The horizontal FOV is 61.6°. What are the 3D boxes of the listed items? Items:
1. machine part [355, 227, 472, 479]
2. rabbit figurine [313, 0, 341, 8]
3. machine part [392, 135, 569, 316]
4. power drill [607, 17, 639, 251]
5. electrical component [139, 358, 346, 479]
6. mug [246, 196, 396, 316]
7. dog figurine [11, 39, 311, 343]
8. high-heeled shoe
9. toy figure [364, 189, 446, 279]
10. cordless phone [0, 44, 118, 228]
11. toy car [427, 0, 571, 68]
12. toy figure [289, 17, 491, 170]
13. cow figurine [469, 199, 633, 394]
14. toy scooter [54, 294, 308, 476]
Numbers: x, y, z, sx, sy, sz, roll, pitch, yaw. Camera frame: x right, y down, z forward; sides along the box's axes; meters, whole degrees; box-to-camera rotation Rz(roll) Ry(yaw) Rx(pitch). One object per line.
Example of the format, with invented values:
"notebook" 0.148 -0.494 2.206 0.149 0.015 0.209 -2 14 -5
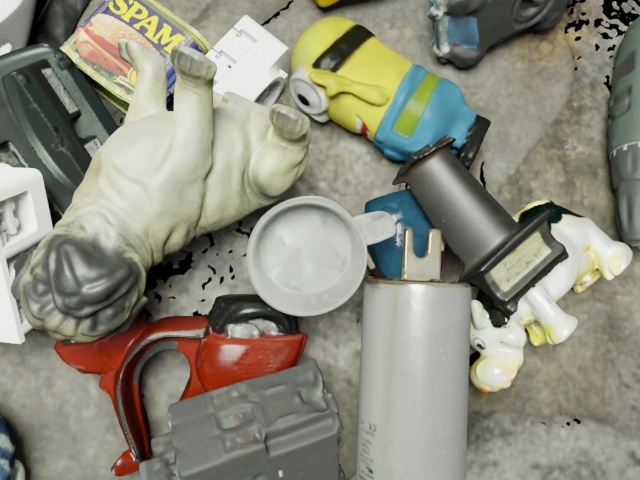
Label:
"machine part" 0.064 0.112 0.375 0.079 0.079 0.243 4 88 -5
"rabbit figurine" 0.038 -0.324 0.487 0.162 0.121 0.173 -21 62 -2
"machine part" 0.120 -0.017 0.411 0.084 0.039 0.139 -43 86 -5
"power drill" 0.366 -0.095 0.492 0.207 0.086 0.232 2 75 3
"electrical component" -0.051 0.156 0.370 0.134 0.114 0.058 -16 35 -14
"mug" -0.001 -0.001 0.411 0.110 0.107 0.080 -25 100 -1
"dog figurine" -0.097 -0.017 0.376 0.172 0.121 0.190 21 93 -37
"high-heeled shoe" -0.201 -0.212 0.459 0.249 0.086 0.145 -26 85 -5
"toy figure" 0.079 0.036 0.443 0.058 0.064 0.154 -10 83 -45
"cordless phone" -0.250 -0.054 0.425 0.184 0.089 0.146 -22 113 14
"toy car" 0.158 -0.240 0.493 0.162 0.109 0.103 -30 59 1
"toy figure" 0.058 -0.122 0.463 0.180 0.082 0.089 25 65 5
"cow figurine" 0.165 0.042 0.444 0.167 0.068 0.098 -42 79 -15
"toy scooter" -0.102 0.107 0.403 0.184 0.075 0.135 2 89 -9
